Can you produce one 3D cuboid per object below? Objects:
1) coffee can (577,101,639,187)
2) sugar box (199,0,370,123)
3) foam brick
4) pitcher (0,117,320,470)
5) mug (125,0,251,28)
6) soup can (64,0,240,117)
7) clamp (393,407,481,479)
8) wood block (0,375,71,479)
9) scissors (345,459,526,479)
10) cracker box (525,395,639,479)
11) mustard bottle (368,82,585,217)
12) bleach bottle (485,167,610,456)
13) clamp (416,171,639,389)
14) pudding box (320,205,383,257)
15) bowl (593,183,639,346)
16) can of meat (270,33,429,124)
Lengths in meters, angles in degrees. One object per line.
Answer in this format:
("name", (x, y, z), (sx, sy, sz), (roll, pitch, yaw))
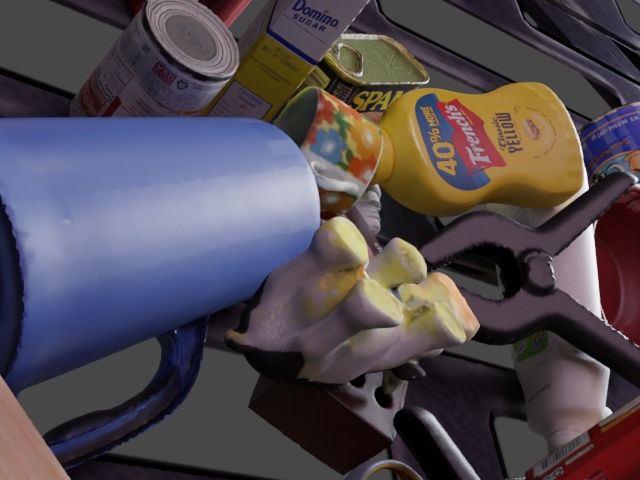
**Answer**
("coffee can", (0.312, -0.048, 1.034), (0.102, 0.103, 0.140), (3, 56, -44))
("sugar box", (-0.023, -0.132, 0.709), (0.048, 0.176, 0.093), (34, 38, -17))
("foam brick", (0.006, 0.093, 0.642), (0.078, 0.051, 0.053), (38, 38, -14))
("pitcher", (-0.106, 0.006, 0.557), (0.145, 0.149, 0.242), (36, 27, 26))
("mug", (-0.092, -0.183, 0.766), (0.093, 0.082, 0.117), (34, 39, -18))
("soup can", (-0.104, -0.094, 0.656), (0.068, 0.102, 0.068), (26, 42, -26))
("clamp", (0.097, 0.169, 0.615), (0.171, 0.039, 0.120), (23, 65, -29))
("wood block", (-0.126, 0.162, 0.415), (0.206, 0.090, 0.090), (54, 37, 7))
("scissors", (0.080, 0.184, 0.662), (0.201, 0.016, 0.096), (24, 59, -46))
("cracker box", (0.260, 0.197, 0.680), (0.214, 0.164, 0.072), (54, 10, 3))
("mustard bottle", (0.097, -0.065, 0.776), (0.191, 0.058, 0.096), (-6, 70, -27))
("bleach bottle", (0.176, 0.058, 0.822), (0.068, 0.103, 0.251), (9, 54, -10))
("clamp", (0.148, 0.017, 0.739), (0.209, 0.036, 0.164), (8, 67, -16))
("pudding box", (-0.005, 0.001, 0.724), (0.089, 0.039, 0.113), (-11, 66, -49))
("bowl", (0.258, 0.034, 0.921), (0.161, 0.055, 0.162), (10, 74, -40))
("can of meat", (0.019, -0.104, 0.798), (0.101, 0.084, 0.057), (-11, 54, -49))
